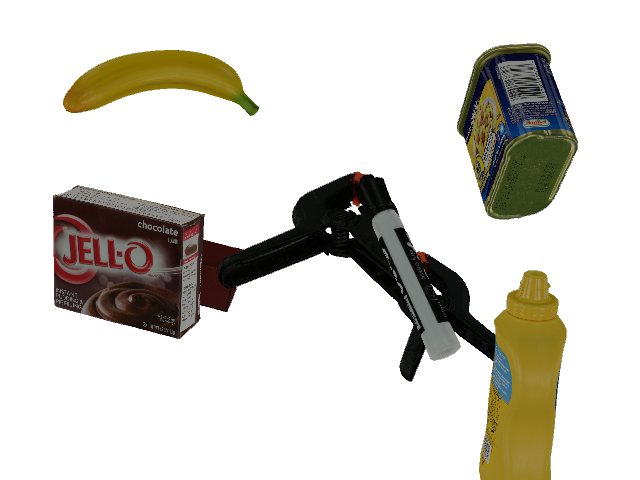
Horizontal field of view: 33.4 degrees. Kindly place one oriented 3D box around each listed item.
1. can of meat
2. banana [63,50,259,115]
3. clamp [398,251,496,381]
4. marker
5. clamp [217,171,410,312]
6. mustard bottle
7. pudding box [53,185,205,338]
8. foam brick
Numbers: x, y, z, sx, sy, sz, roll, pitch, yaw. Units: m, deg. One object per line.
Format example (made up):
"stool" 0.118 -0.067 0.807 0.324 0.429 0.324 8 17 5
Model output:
"can of meat" 0.142 -0.077 0.773 0.057 0.084 0.102 -4 -34 -9
"banana" -0.155 -0.154 1.028 0.197 0.070 0.037 -4 -40 -28
"clamp" 0.139 0.081 1.151 0.120 0.171 0.039 4 -44 -7
"marker" 0.049 0.013 0.627 0.020 0.121 0.020 -19 -23 -9
"clamp" 0.025 -0.002 0.909 0.165 0.036 0.209 11 29 15
"mustard bottle" 0.168 0.117 0.880 0.058 0.192 0.096 2 18 1
"pudding box" -0.143 0.014 0.791 0.114 0.090 0.039 12 23 18
"foam brick" -0.127 0.033 1.134 0.078 0.051 0.053 15 30 1
